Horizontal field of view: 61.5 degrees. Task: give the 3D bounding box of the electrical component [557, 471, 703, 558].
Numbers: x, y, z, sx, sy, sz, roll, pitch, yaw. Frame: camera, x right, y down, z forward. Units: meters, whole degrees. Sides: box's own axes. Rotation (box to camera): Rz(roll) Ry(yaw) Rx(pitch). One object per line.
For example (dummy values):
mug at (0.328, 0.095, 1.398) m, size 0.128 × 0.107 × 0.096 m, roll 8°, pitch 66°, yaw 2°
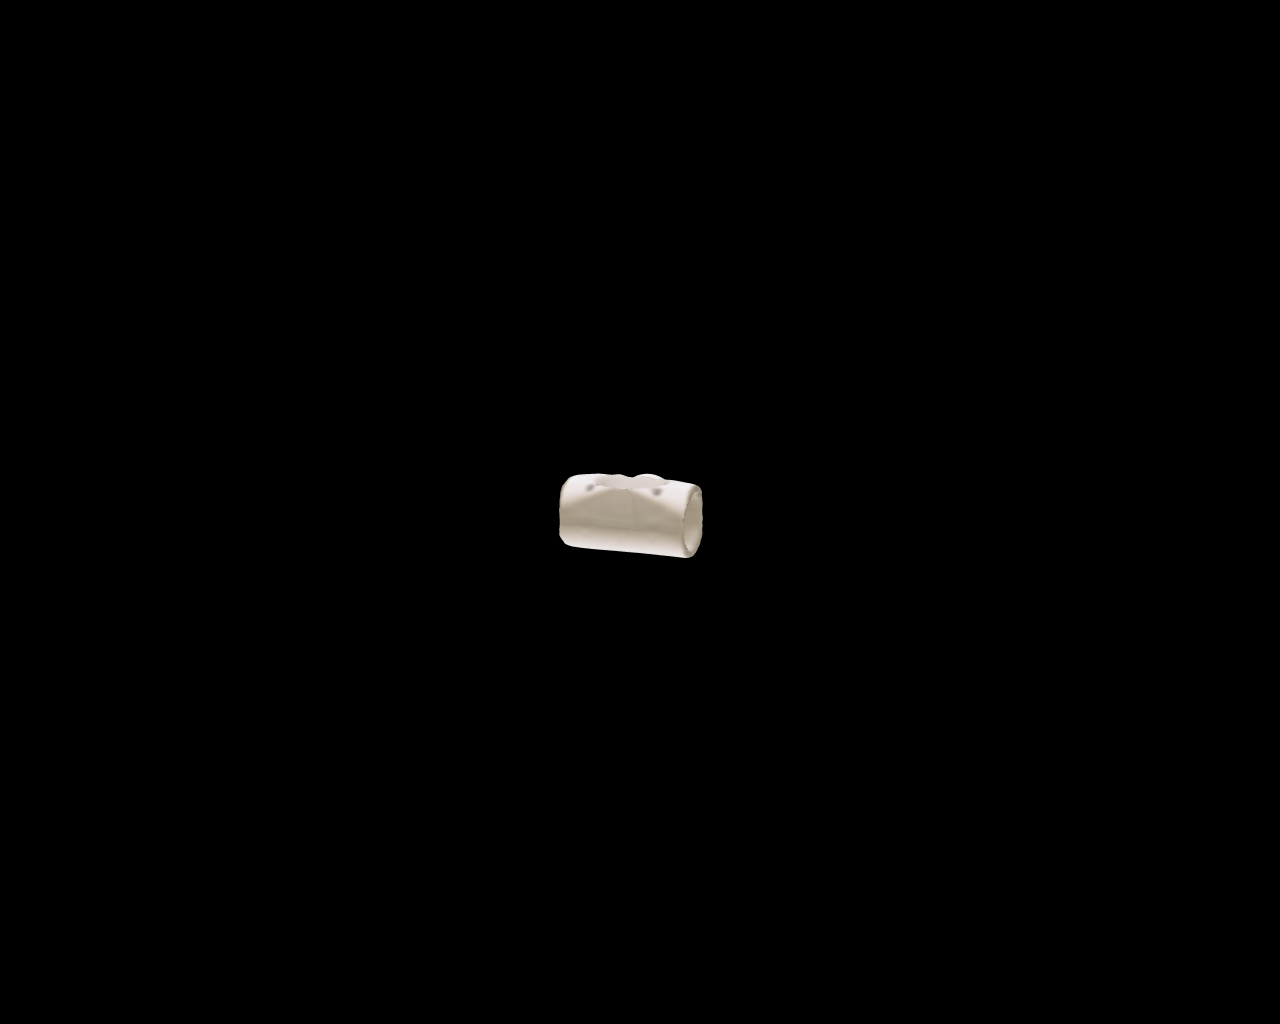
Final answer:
electrical component at (0.001, -0.003, 0.650) m, size 0.077 × 0.044 × 0.079 m, roll 5°, pitch 16°, yaw 18°
